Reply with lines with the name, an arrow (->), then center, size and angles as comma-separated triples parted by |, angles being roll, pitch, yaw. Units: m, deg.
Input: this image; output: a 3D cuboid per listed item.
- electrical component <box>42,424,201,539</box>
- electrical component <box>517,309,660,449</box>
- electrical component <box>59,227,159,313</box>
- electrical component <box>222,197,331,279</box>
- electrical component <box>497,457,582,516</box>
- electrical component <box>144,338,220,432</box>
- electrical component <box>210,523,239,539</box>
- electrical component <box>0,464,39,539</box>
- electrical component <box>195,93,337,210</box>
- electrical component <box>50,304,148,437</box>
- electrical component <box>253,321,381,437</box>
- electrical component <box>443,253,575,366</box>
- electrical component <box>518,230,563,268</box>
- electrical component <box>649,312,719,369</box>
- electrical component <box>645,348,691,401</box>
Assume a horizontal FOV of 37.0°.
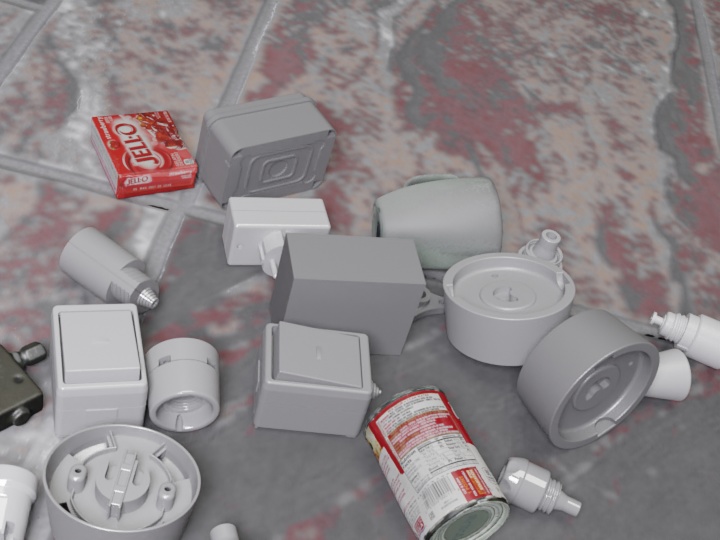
electrical component -> -0.155, 0.144, 0.696 | 0.099, 0.064, 0.099 | 9, 43, -9
electrical component -> 0.173, 0.080, 0.843 | 0.108, 0.108, 0.060 | -14, 45, -30
electrical component -> -0.192, 0.005, 0.848 | 0.081, 0.043, 0.043 | 33, 44, 17
electrical component -> -0.068, -0.020, 0.912 | 0.083, 0.047, 0.075 | 0, 45, -18
electrical component -> 0.133, 0.163, 0.791 | 0.061, 0.035, 0.035 | 24, 42, 5
electrical component -> -0.128, 0.084, 0.777 | 0.055, 0.055, 0.047 | 2, 48, -16
electrical component -> -0.081, 0.192, 0.685 | 0.043, 0.043, 0.062 | -3, 44, -21
electrical component -> -0.228, 0.153, 0.683 | 0.040, 0.040, 0.046 | 7, 49, -11
electrical component -> -0.088, -0.110, 0.979 | 0.113, 0.078, 0.057 | -17, 55, -32
electrical component -> -0.189, 0.063, 0.773 | 0.062, 0.061, 0.096 | -1, 45, -19
electrical component -> -0.029, 0.081, 0.807 | 0.096, 0.061, 0.061 | 7, 43, -11
electrical component -> 0.122, 0.038, 0.896 | 0.108, 0.060, 0.108 | 0, 30, 0
electrical component -> 0.161, -0.008, 0.962 | 0.048, 0.062, 0.048 | 9, 42, -9
electrical component -> 0.295, 0.058, 0.952 | 0.078, 0.040, 0.040 | 23, 42, 7
electrical component -> 0.237, 0.089, 0.900 | 0.065, 0.044, 0.044 | -2, 45, -13
